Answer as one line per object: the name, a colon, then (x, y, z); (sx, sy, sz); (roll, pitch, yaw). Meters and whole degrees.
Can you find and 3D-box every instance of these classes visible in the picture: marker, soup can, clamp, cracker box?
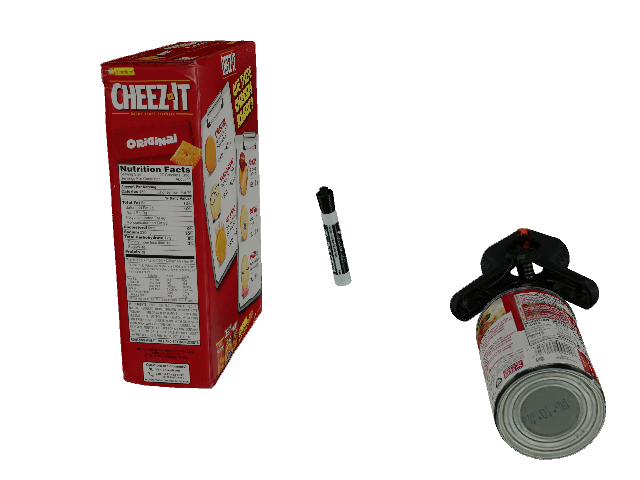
marker: (0.015, -0.005, 1.187); (0.020, 0.121, 0.020); (-10, 28, 5)
soup can: (0.137, 0.081, 0.674); (0.068, 0.068, 0.102); (0, 24, 2)
clamp: (0.189, 0.027, 0.937); (0.120, 0.039, 0.171); (2, 22, 20)
cracker box: (-0.091, -0.026, 0.745); (0.072, 0.214, 0.164); (1, 15, 9)
